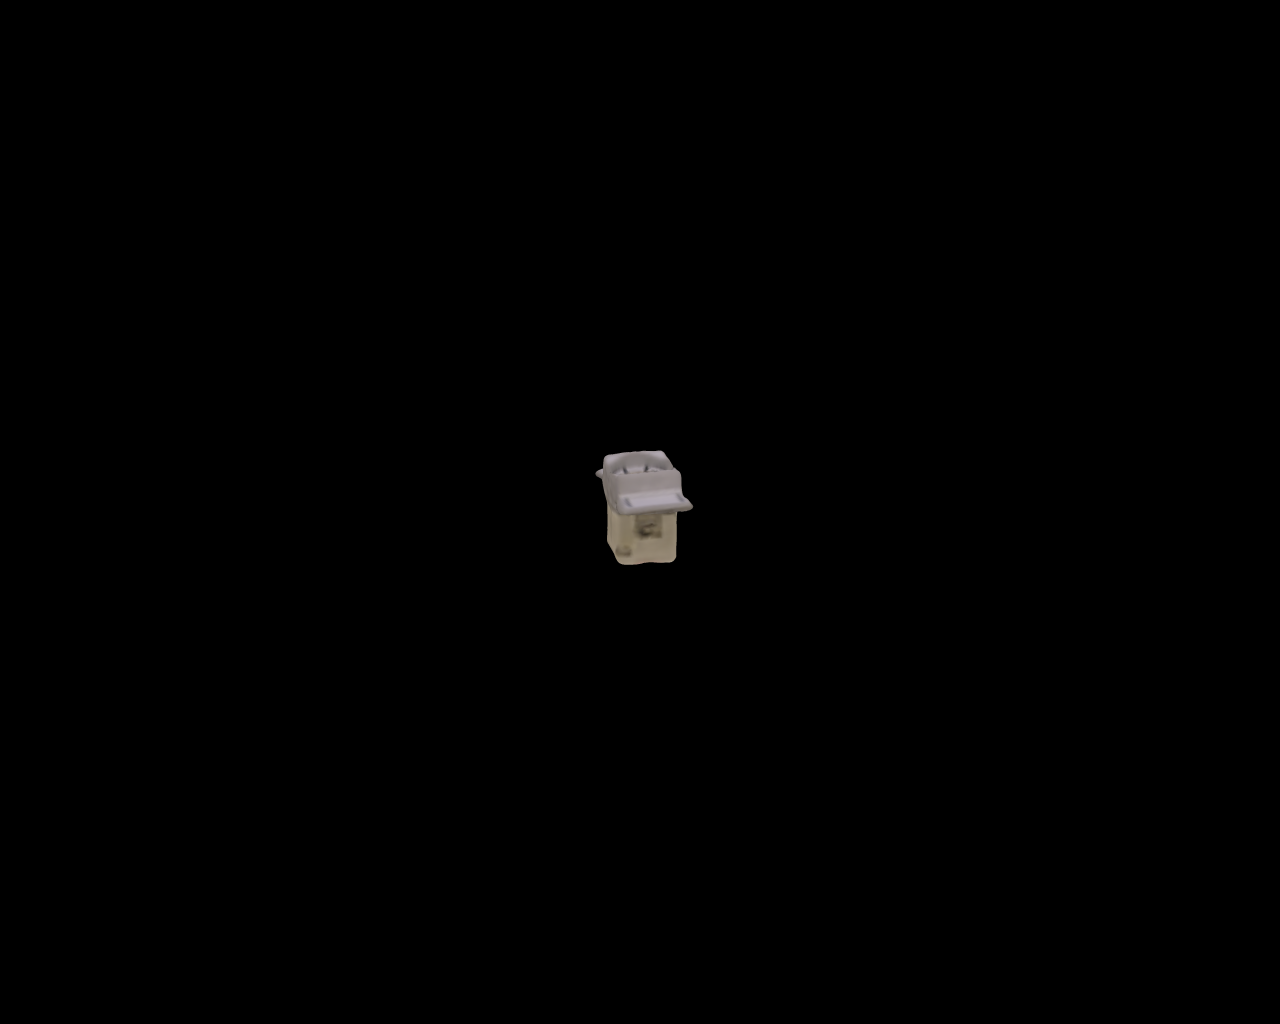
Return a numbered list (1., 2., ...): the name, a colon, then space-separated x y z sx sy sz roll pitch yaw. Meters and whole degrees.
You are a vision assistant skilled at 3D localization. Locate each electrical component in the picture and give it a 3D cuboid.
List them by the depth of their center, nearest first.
1. electrical component: 0.001 -0.003 0.650 0.042 0.063 0.081 -4 21 -11
